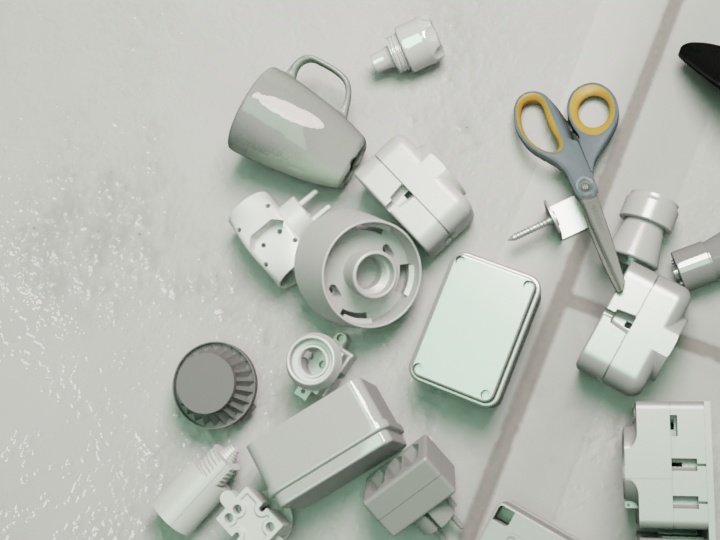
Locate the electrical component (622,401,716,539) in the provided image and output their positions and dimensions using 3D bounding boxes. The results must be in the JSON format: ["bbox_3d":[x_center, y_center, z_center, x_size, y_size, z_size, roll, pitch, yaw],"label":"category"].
[{"bbox_3d":[0.229,0.194,0.803,0.060,0.105,0.186,-1,79,13],"label":"electrical component"}]

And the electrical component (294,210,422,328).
[{"bbox_3d":[0.000,0.000,0.905,0.099,0.064,0.099,-3,97,-22],"label":"electrical component"}]

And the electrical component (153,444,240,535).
[{"bbox_3d":[-0.134,0.182,0.919,0.043,0.043,0.081,43,91,16],"label":"electrical component"}]

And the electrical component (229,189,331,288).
[{"bbox_3d":[-0.062,-0.038,0.943,0.079,0.043,0.077,-40,74,3],"label":"electrical component"}]

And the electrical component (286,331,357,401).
[{"bbox_3d":[-0.035,0.079,0.909,0.048,0.055,0.066,33,88,16],"label":"electrical component"}]

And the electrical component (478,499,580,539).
[{"bbox_3d":[0.133,0.252,0.839,0.109,0.056,0.108,28,87,16],"label":"electrical component"}]

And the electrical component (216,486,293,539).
[{"bbox_3d":[-0.084,0.209,0.896,0.066,0.055,0.048,43,91,16],"label":"electrical component"}]

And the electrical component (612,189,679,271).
[{"bbox_3d":[0.230,-0.032,0.876,0.045,0.045,0.055,21,85,15],"label":"electrical component"}]

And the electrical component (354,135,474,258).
[{"bbox_3d":[0.050,-0.066,0.918,0.059,0.054,0.095,-43,74,2],"label":"electrical component"}]

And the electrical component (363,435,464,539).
[{"bbox_3d":[0.052,0.188,0.872,0.066,0.047,0.076,-39,99,13],"label":"electrical component"}]

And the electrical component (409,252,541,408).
[{"bbox_3d":[0.096,0.050,0.884,0.078,0.057,0.113,21,85,15],"label":"electrical component"}]

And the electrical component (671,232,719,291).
[{"bbox_3d":[0.284,-0.008,0.862,0.065,0.044,0.044,-22,76,13],"label":"electrical component"}]

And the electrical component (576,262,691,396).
[{"bbox_3d":[0.221,0.050,0.858,0.059,0.054,0.095,29,87,16],"label":"electrical component"}]

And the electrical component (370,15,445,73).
[{"bbox_3d":[0.040,-0.194,0.949,0.062,0.043,0.043,-23,76,9],"label":"electrical component"}]

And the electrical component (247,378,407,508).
[{"bbox_3d":[-0.025,0.144,0.884,0.113,0.078,0.057,-32,72,5],"label":"electrical component"}]
